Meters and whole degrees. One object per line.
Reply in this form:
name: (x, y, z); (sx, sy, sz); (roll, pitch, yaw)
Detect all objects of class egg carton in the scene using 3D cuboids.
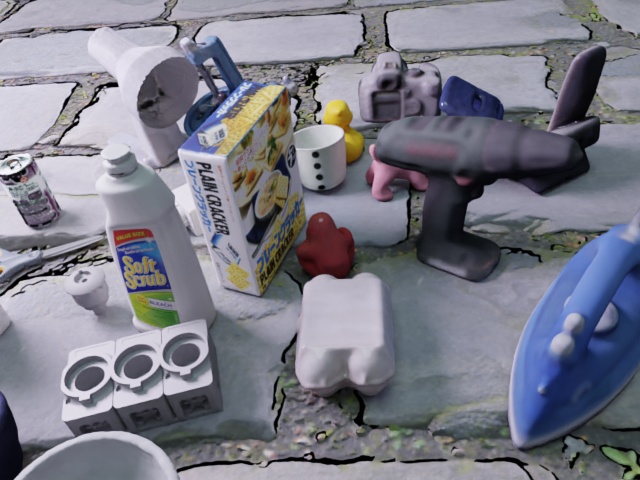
egg carton: (0.027, 0.100, 0.630); (0.107, 0.069, 0.150); (-3, 42, 4)

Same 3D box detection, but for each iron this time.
iron: (0.265, 0.078, 0.568); (0.118, 0.142, 0.259); (26, 52, 31)

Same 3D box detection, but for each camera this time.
camera: (0.140, -0.286, 1.014); (0.143, 0.101, 0.137); (-1, 43, 7)

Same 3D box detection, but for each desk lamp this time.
desk lamp: (-0.283, -0.223, 0.918); (0.202, 0.214, 0.118); (27, 52, 32)

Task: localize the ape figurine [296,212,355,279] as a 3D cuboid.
ape figurine: (0.007, 0.003, 0.723); (0.078, 0.092, 0.076); (-11, 42, -4)

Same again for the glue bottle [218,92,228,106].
glue bottle: (-0.124, -0.135, 0.831); (0.037, 0.173, 0.077); (-33, 48, -25)

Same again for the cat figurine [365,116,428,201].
cat figurine: (0.129, -0.131, 0.832); (0.128, 0.118, 0.067); (-15, 43, -9)

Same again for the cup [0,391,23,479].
cup: (-0.341, 0.205, 0.546); (0.118, 0.095, 0.091); (-19, 44, -13)

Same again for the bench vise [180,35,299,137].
bench vise: (-0.138, -0.233, 0.905); (0.121, 0.220, 0.208); (24, 51, 30)

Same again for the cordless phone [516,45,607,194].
cordless phone: (0.327, -0.173, 0.801); (0.148, 0.185, 0.093); (-28, 46, -21)

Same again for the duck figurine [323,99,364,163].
duck figurine: (0.031, -0.181, 0.925); (0.077, 0.086, 0.104); (-9, 42, -2)

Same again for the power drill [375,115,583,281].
power drill: (0.174, -0.055, 0.676); (0.228, 0.209, 0.076); (21, 49, 28)

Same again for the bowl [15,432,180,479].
bowl: (-0.191, 0.255, 0.486); (0.167, 0.075, 0.167); (-4, 42, 4)

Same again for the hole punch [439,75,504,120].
hole punch: (0.242, -0.207, 0.920); (0.101, 0.091, 0.109); (9, 45, 17)
